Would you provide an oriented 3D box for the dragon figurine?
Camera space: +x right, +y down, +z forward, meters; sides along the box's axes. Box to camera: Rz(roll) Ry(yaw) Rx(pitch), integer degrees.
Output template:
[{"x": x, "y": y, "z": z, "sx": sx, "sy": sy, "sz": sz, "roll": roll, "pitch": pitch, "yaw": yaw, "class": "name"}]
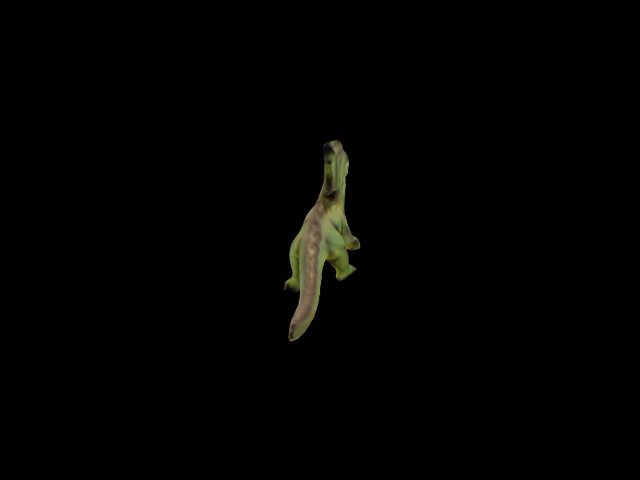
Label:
[{"x": 0.003, "y": -0.043, "z": 0.850, "sx": 0.122, "sy": 0.238, "sz": 0.418, "roll": 3, "pitch": 24, "yaw": 7, "class": "dragon figurine"}]
